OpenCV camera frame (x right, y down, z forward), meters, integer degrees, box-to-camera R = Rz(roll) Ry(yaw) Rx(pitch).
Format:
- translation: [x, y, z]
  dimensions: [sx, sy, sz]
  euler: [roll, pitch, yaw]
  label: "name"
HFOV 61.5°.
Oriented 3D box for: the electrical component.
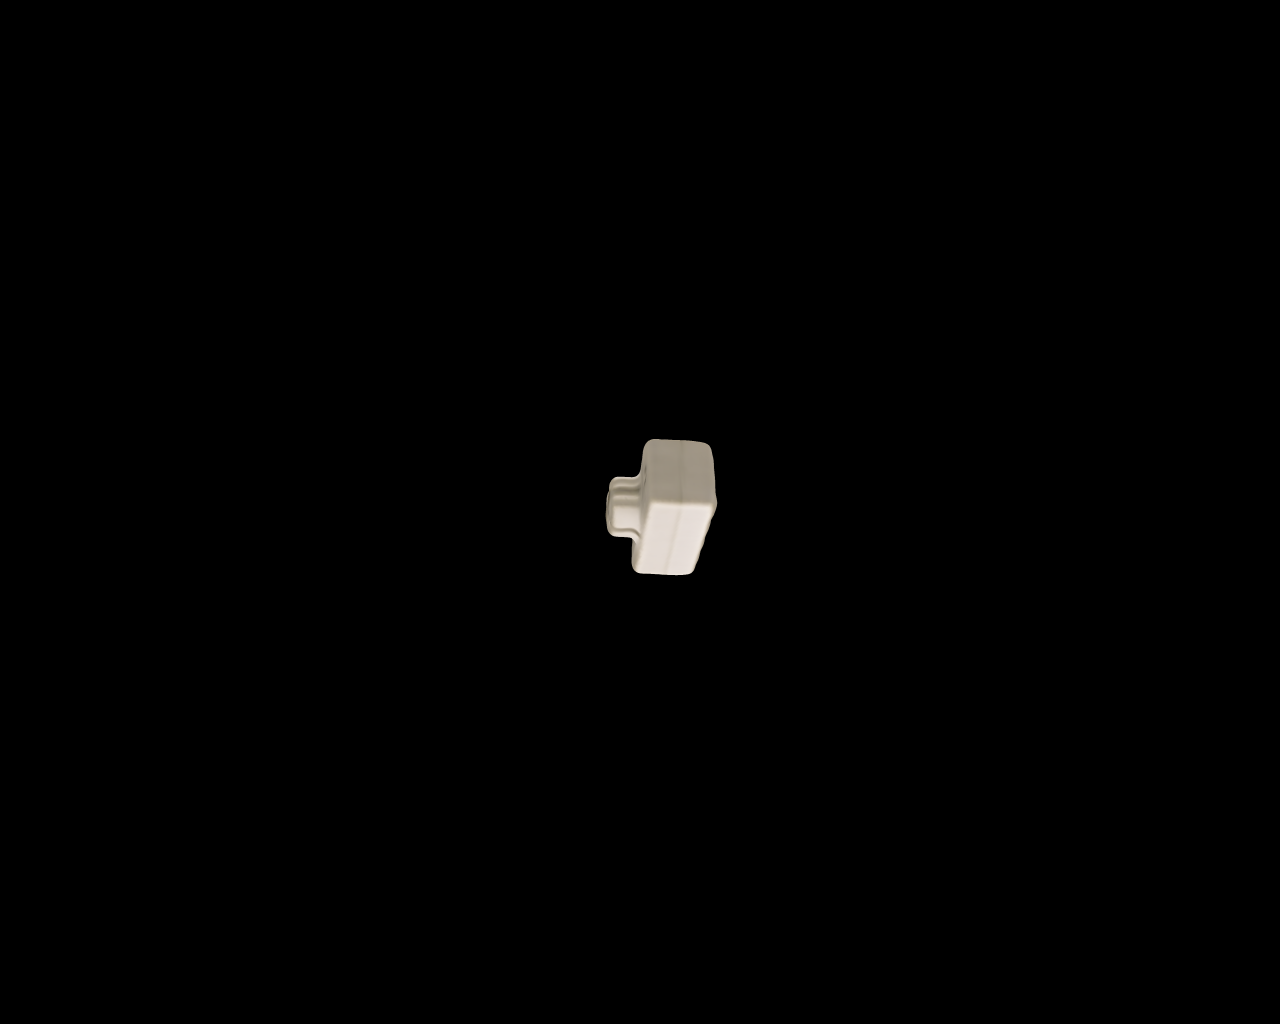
- translation: [0.001, -0.003, 0.650]
  dimensions: [0.076, 0.047, 0.083]
  euler: [3, -33, -5]
  label: "electrical component"
